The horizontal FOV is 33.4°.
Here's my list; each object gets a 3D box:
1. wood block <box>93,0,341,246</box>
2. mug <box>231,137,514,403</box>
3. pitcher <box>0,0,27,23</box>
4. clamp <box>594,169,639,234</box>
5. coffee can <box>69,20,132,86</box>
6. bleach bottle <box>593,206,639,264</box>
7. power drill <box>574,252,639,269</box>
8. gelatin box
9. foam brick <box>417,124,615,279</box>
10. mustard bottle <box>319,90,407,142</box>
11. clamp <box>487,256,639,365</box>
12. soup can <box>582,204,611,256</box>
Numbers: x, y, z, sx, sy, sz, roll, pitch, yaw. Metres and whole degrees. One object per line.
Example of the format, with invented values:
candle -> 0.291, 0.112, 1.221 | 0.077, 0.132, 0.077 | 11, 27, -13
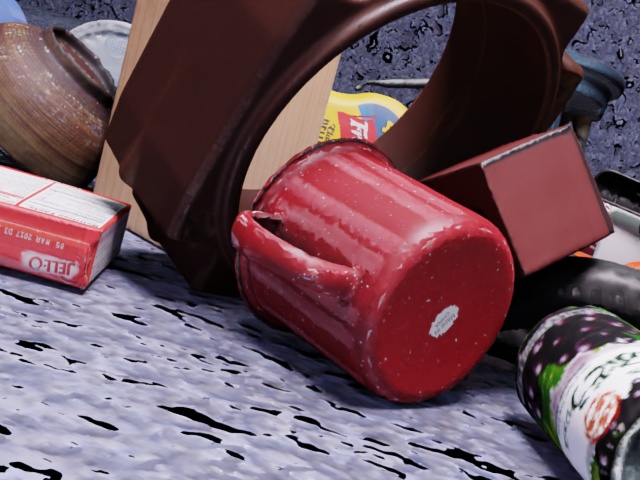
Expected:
wood block -> -0.052, -0.102, 0.609 | 0.090, 0.206, 0.090 | 4, 15, -43
mug -> 0.017, 0.012, 0.433 | 0.117, 0.093, 0.082 | 18, 11, -43
pitcher -> -0.277, -0.129, 0.698 | 0.145, 0.149, 0.242 | 1, 5, 8
clamp -> 0.278, -0.009, 0.762 | 0.171, 0.039, 0.120 | 17, 22, -17
coffee can -> -0.156, -0.124, 0.865 | 0.103, 0.103, 0.140 | 15, 10, -1
bleach bottle -> 0.337, 0.042, 0.820 | 0.251, 0.068, 0.102 | 20, 13, 14
power drill -> 0.158, 0.015, 0.720 | 0.188, 0.057, 0.184 | 19, 14, 33
gelatin box -> -0.131, -0.007, 0.490 | 0.073, 0.030, 0.089 | 16, 10, -4
foam brick -> 0.081, -0.013, 0.475 | 0.051, 0.053, 0.078 | -24, 2, -22
mustard bottle -> 0.029, -0.085, 0.942 | 0.191, 0.096, 0.058 | 14, 10, -7
clamp -> 0.156, 0.038, 0.468 | 0.210, 0.036, 0.164 | 10, -31, 22
soup can -> 0.283, 0.001, 0.933 | 0.102, 0.068, 0.068 | 24, 14, 39
